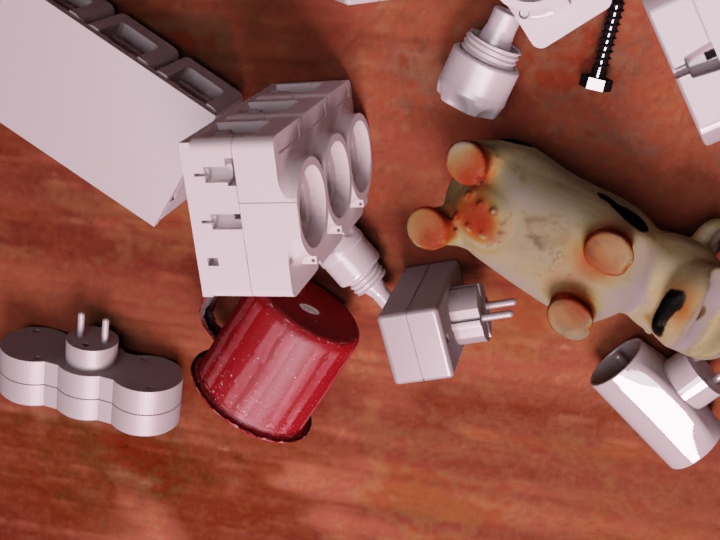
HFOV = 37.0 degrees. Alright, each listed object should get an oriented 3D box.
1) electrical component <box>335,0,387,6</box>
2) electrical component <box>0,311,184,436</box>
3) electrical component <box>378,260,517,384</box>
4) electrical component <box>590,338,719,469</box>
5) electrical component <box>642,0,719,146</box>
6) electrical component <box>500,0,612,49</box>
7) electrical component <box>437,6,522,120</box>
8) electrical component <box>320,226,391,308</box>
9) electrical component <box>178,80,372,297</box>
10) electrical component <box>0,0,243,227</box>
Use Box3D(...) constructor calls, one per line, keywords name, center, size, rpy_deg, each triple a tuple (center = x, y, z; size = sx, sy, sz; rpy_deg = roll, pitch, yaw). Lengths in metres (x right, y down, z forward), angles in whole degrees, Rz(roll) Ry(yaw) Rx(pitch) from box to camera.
Box3D(name="electrical component", center=(0.018, -0.183, 0.618), size=(0.077, 0.065, 0.047), rpy_deg=(-11, 111, -12))
Box3D(name="electrical component", center=(-0.194, 0.065, 0.777), size=(0.138, 0.052, 0.073), rpy_deg=(13, 114, 9))
Box3D(name="electrical component", center=(0.061, 0.029, 0.678), size=(0.076, 0.083, 0.047), rpy_deg=(-9, 109, 18))
Box3D(name="electrical component", center=(0.202, 0.075, 0.681), size=(0.077, 0.043, 0.079), rpy_deg=(46, 115, -6))
Box3D(name="electrical component", center=(0.201, -0.126, 0.594), size=(0.059, 0.053, 0.095), rpy_deg=(-23, 104, 22))
Box3D(name="electrical component", center=(0.138, -0.199, 0.577), size=(0.150, 0.061, 0.089), rpy_deg=(-30, 101, 23))
Box3D(name="electrical component", center=(0.075, -0.124, 0.635), size=(0.043, 0.043, 0.062), rpy_deg=(26, 114, 4))
Box3D(name="electrical component", center=(0.000, 0.000, 0.710), size=(0.035, 0.035, 0.061), rpy_deg=(-37, 100, 24))
Box3D(name="electrical component", center=(-0.042, -0.053, 0.635), size=(0.062, 0.150, 0.089), rpy_deg=(0, 111, 16))
Box3D(name="electrical component", center=(-0.163, -0.113, 0.692), size=(0.150, 0.061, 0.089), rpy_deg=(34, 116, 0))
